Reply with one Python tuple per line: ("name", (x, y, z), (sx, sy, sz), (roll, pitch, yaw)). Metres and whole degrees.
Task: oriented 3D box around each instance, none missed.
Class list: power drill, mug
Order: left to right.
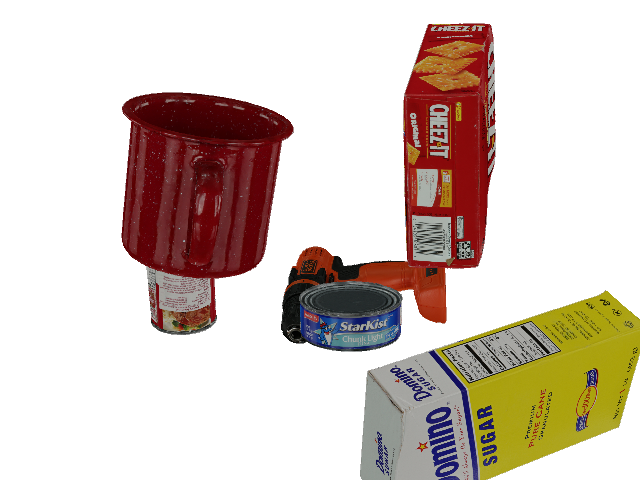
("mug", (-0.064, -0.026, 0.581), (0.093, 0.081, 0.117), (4, 21, -13))
("power drill", (0.051, 0.060, 1.231), (0.188, 0.057, 0.184), (0, 28, 8))

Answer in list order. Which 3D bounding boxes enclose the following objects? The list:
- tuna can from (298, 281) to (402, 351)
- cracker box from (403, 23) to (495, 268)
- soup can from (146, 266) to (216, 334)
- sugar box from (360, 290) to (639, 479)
("tuna can", (0.025, 0.063, 0.888), (0.086, 0.034, 0.086), (-1, 16, 0))
("cracker box", (0.124, -0.094, 0.987), (0.072, 0.164, 0.213), (2, 27, 12))
("soup can", (-0.141, 0.035, 1.081), (0.068, 0.102, 0.068), (0, 23, 0))
("sugar box", (0.111, 0.099, 0.654), (0.176, 0.093, 0.048), (-18, 40, -24))
